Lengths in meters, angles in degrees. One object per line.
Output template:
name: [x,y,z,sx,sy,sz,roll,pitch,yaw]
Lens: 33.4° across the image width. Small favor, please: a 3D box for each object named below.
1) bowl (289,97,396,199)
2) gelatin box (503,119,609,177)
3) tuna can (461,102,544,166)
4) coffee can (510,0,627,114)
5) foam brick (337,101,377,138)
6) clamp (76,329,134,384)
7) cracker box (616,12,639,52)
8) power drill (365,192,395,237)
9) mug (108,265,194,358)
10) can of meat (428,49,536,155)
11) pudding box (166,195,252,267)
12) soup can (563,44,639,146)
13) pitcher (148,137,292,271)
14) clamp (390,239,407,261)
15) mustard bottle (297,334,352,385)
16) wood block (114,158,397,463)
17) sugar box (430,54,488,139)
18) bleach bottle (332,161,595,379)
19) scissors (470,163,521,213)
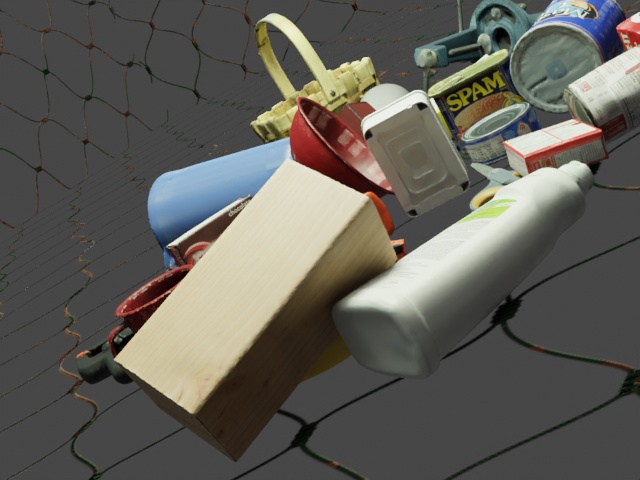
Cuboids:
bowl: [0.017,-0.093,1.250,0.055,0.162,0.162,-46,10,16]
gelatin box: [0.215,-0.082,0.981,0.073,0.030,0.089,-19,13,1]
tuna can: [0.200,-0.117,1.175,0.086,0.033,0.086,-28,14,8]
coffee can: [0.284,-0.216,1.207,0.103,0.103,0.140,-20,17,35]
foam brick: [0.043,-0.133,1.381,0.052,0.051,0.078,-18,-30,-54]
clamp: [-0.212,0.118,1.186,0.120,0.039,0.172,-38,16,-33]
cracker box: [0.402,-0.217,1.032,0.164,0.072,0.214,-29,13,4]
power drill: [-0.008,0.001,1.145,0.184,0.057,0.188,-44,16,-33]
mug: [-0.158,0.090,1.084,0.117,0.081,0.093,-32,14,-10]
can of meat: [0.189,-0.159,1.237,0.102,0.084,0.057,-26,15,14]
pudding box: [-0.106,0.015,1.222,0.113,0.090,0.039,-37,14,-27]
soup can: [0.289,-0.139,0.999,0.102,0.068,0.068,-30,14,4]
pitcher: [-0.097,-0.045,1.371,0.243,0.149,0.144,-16,-4,36]
clamp: [-0.025,0.029,0.994,0.210,0.036,0.164,-11,10,-7]
mustard bottle: [-0.018,0.078,0.886,0.191,0.058,0.096,-30,29,0]
wood block: [-0.043,0.051,0.815,0.091,0.090,0.206,28,70,33]
sugar box: [0.155,-0.154,1.321,0.176,0.048,0.093,-36,14,12]
bleach bottle: [0.130,0.010,0.825,0.250,0.068,0.103,-35,15,-27]
scissors: [0.164,-0.052,1.057,0.096,0.016,0.202,-31,14,-15]
